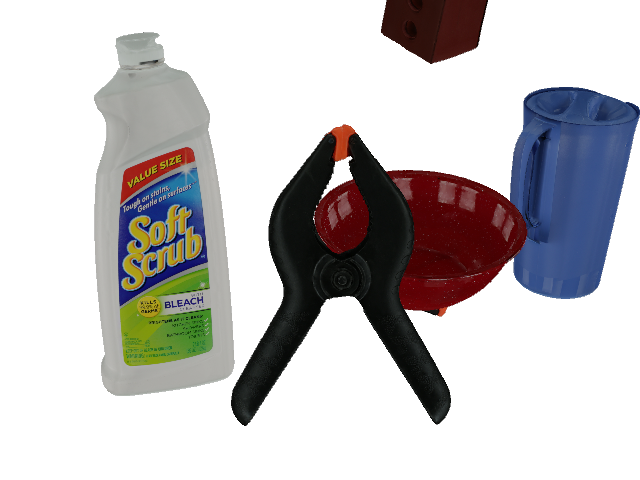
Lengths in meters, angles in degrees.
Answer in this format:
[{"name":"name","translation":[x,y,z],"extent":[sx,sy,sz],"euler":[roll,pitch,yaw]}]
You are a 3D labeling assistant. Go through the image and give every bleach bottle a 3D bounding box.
[{"name":"bleach bottle","translation":[-0.121,-0.018,0.755],"extent":[0.102,0.251,0.068],"euler":[-8,20,-7]}]

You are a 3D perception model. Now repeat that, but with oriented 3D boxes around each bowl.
[{"name":"bowl","translation":[0.075,0.006,0.824],"extent":[0.162,0.055,0.162],"euler":[1,32,-1]}]

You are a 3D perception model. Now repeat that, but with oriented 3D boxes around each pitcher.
[{"name":"pitcher","translation":[0.292,-0.053,1.288],"extent":[0.149,0.243,0.145],"euler":[3,26,1]}]

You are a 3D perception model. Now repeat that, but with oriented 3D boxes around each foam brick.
[{"name":"foam brick","translation":[0.082,-0.171,0.735],"extent":[0.051,0.078,0.053],"euler":[-27,52,-35]}]

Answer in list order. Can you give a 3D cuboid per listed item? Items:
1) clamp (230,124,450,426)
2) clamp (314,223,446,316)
[{"name":"clamp","translation":[0.002,0.025,0.582],"extent":[0.120,0.171,0.039],"euler":[-9,5,-6]},{"name":"clamp","translation":[0.061,0.014,1.221],"extent":[0.164,0.036,0.210],"euler":[-18,51,-37]}]
